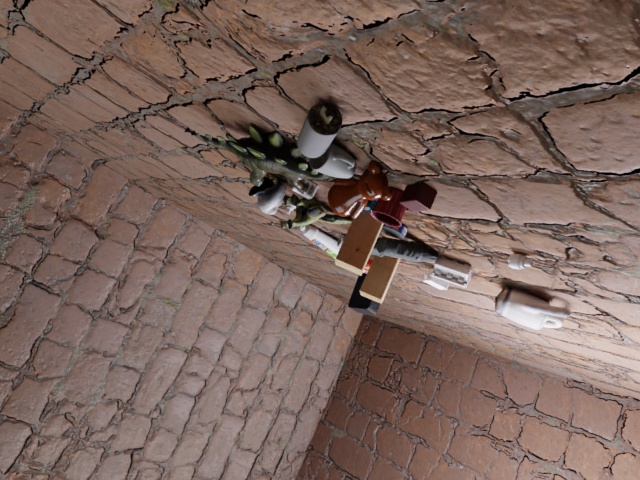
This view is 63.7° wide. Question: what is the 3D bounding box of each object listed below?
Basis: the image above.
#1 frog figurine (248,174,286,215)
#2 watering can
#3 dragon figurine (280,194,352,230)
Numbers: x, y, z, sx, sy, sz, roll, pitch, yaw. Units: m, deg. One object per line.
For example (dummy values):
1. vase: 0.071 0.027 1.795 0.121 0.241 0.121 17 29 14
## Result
1. frog figurine: -0.166 -0.140 1.775 0.122 0.141 0.156 -10 -42 12
2. watering can: 0.697 0.227 1.706 0.225 0.105 0.343 21 -11 18
3. dragon figurine: 0.005 -0.089 1.775 0.243 0.122 0.411 3 4 -26
